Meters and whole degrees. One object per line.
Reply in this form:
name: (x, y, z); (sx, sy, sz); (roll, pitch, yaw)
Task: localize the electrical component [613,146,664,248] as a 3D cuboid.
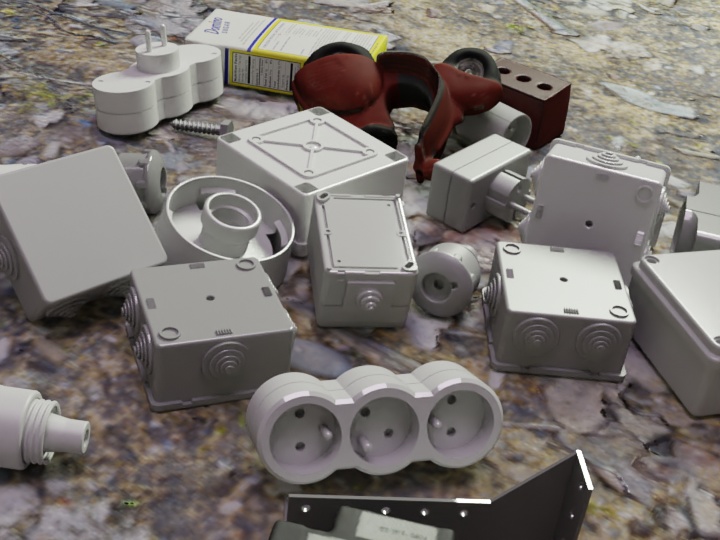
electrical component: (0.197, -0.057, 0.826); (0.047, 0.076, 0.066); (-23, 44, -37)

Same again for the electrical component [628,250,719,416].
electrical component: (0.247, 0.038, 0.711); (0.109, 0.056, 0.108); (-4, 35, -16)

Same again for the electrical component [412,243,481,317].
electrical component: (0.064, 0.001, 0.746); (0.048, 0.048, 0.062); (19, 28, 18)

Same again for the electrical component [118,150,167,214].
electrical component: (-0.177, -0.066, 0.802); (0.062, 0.048, 0.048); (1, 34, 2)

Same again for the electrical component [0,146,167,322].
electrical component: (-0.188, -0.023, 0.696); (0.100, 0.048, 0.099); (-23, 83, -36)

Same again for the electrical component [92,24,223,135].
electrical component: (-0.174, -0.174, 0.931); (0.052, 0.073, 0.138); (18, 35, 28)

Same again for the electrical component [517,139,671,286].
electrical component: (0.168, -0.039, 0.776); (0.100, 0.099, 0.048); (16, 22, 14)

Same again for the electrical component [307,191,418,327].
electrical component: (0.000, 0.000, 0.726); (0.062, 0.061, 0.096); (1, 43, -11)

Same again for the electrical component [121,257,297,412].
electrical component: (-0.093, 0.036, 0.663); (0.100, 0.048, 0.099); (-6, 35, -21)

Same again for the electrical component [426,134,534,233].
electrical component: (0.108, -0.062, 0.843); (0.076, 0.047, 0.083); (30, 40, 30)

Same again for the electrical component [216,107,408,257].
electrical component: (-0.038, -0.071, 0.822); (0.109, 0.056, 0.109); (-23, 44, -37)

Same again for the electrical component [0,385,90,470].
electrical component: (-0.177, 0.086, 0.576); (0.062, 0.043, 0.043); (8, 34, -1)

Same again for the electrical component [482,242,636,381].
electrical component: (0.131, 0.025, 0.717); (0.100, 0.048, 0.099); (5, 34, -2)

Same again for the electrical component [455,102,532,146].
electrical component: (0.107, -0.133, 0.952); (0.043, 0.043, 0.081); (-24, 45, -38)

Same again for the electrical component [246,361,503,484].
electrical component: (0.004, 0.080, 0.611); (0.138, 0.052, 0.074); (-3, 11, -15)

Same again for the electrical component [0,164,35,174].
electrical component: (-0.228, -0.037, 0.749); (0.077, 0.043, 0.079); (10, 34, 5)

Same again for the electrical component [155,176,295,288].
electrical component: (-0.097, -0.018, 0.748); (0.099, 0.064, 0.099); (14, 39, -12)

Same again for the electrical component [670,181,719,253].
electrical component: (0.268, -0.024, 0.813); (0.056, 0.050, 0.089); (14, 35, 10)
